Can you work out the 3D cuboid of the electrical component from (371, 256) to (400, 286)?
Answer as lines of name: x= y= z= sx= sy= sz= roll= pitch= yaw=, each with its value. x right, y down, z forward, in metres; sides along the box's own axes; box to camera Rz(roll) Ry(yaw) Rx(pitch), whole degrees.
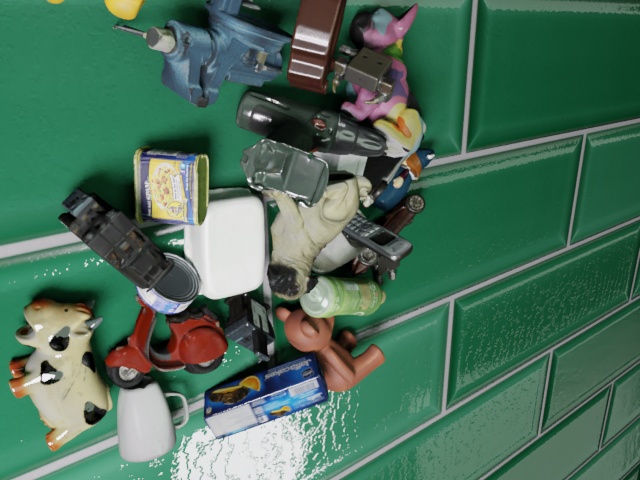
electrical component: x=0.130 y=0.043 z=1.070 sx=0.063 sy=0.021 sz=0.093 roll=-21 pitch=118 yaw=-31

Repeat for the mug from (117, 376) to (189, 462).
mug: x=-0.252 y=0.258 z=0.805 sx=0.109 sy=0.081 sz=0.107 roll=-13 pitch=104 yaw=-29

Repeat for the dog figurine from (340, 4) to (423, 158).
dog figurine: x=0.115 y=-0.267 z=0.877 sx=0.191 sy=0.108 sz=0.219 roll=28 pitch=84 yaw=-11

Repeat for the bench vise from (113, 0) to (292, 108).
bench vise: x=-0.113 y=-0.292 z=0.679 sx=0.223 sy=0.129 sz=0.240 roll=-2 pitch=124 yaw=-46

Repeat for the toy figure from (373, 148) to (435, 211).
toy figure: x=0.157 y=-0.121 z=1.006 sx=0.154 sy=0.064 sz=0.057 roll=-49 pitch=118 yaw=-13

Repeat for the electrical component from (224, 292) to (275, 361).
electrical component: x=-0.109 y=0.144 z=0.850 sx=0.048 sy=0.119 sz=0.074 roll=-33 pitch=136 yaw=19

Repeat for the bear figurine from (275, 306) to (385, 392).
bear figurine: x=0.014 y=0.176 z=0.967 sx=0.132 sy=0.120 sz=0.195 roll=-40 pitch=121 yaw=-25

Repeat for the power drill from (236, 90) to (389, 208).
power drill: x=-0.013 y=-0.132 z=0.745 sx=0.232 sy=0.207 sz=0.086 roll=19 pitch=129 yaw=-4

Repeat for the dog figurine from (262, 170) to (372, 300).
dog figurine: x=-0.003 y=-0.004 z=0.826 sx=0.121 sy=0.172 sz=0.190 roll=-58 pitch=143 yaw=-65

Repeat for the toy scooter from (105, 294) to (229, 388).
toy scooter: x=-0.221 y=0.137 z=0.792 sx=0.184 sy=0.075 sz=0.135 roll=-5 pitch=107 yaw=-32

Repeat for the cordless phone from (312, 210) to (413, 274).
cordless phone: x=0.049 y=0.013 z=0.888 sx=0.146 sy=0.184 sz=0.088 roll=-29 pitch=126 yaw=-28

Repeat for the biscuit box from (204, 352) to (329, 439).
biscuit box: x=-0.089 y=0.257 z=0.889 sx=0.203 sy=0.063 sz=0.059 roll=-20 pitch=120 yaw=0

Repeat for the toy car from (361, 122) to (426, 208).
toy car: x=0.114 y=-0.147 z=0.957 sx=0.073 sy=0.056 sz=0.201 roll=39 pitch=79 yaw=-4

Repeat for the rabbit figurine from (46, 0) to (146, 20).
rabbit figurine: x=-0.260 y=-0.333 z=0.586 sx=0.173 sy=0.122 sz=0.162 roll=31 pitch=95 yaw=-27

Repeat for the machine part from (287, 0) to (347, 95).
machine part: x=0.000 y=-0.295 z=0.757 sx=0.056 sy=0.179 sz=0.179 roll=15 pitch=98 yaw=0

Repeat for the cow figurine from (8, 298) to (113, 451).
cow figurine: x=-0.332 y=0.163 z=0.704 sx=0.127 sy=0.086 sz=0.194 roll=-25 pitch=118 yaw=-23

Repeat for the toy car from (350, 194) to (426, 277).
toy car: x=0.122 y=-0.012 z=1.007 sx=0.053 sy=0.089 sz=0.202 roll=44 pitch=75 yaw=3

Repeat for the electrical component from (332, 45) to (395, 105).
electrical component: x=0.064 y=-0.243 z=0.796 sx=0.045 sy=0.102 sz=0.078 roll=105 pitch=10 yaw=-51

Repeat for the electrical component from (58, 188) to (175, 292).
electrical component: x=-0.262 y=-0.005 z=0.679 sx=0.058 sy=0.115 sz=0.134 roll=-50 pitch=131 yaw=-16
